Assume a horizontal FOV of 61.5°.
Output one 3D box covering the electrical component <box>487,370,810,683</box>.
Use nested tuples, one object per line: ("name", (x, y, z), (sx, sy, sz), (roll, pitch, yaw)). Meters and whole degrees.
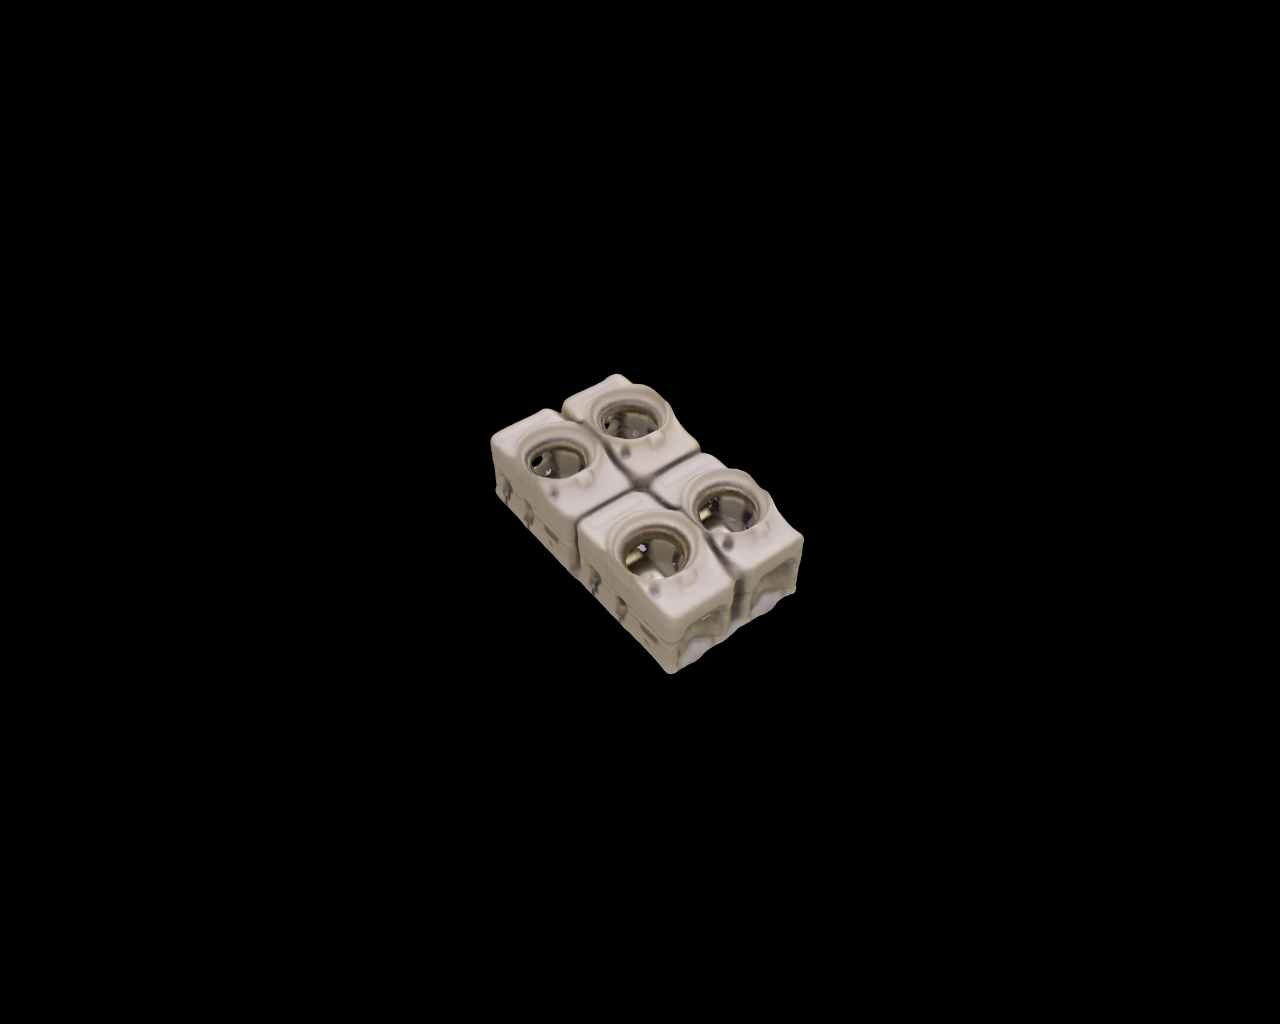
("electrical component", (0.001, -0.003, 0.650), (0.105, 0.060, 0.186), (-30, 54, -24))
